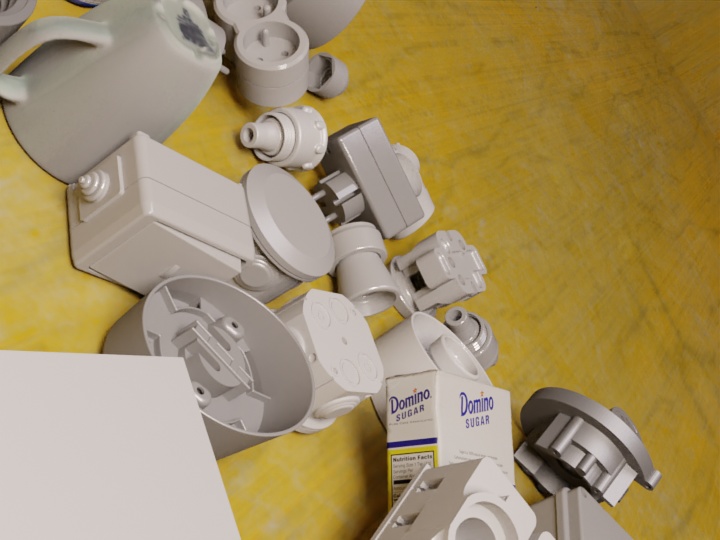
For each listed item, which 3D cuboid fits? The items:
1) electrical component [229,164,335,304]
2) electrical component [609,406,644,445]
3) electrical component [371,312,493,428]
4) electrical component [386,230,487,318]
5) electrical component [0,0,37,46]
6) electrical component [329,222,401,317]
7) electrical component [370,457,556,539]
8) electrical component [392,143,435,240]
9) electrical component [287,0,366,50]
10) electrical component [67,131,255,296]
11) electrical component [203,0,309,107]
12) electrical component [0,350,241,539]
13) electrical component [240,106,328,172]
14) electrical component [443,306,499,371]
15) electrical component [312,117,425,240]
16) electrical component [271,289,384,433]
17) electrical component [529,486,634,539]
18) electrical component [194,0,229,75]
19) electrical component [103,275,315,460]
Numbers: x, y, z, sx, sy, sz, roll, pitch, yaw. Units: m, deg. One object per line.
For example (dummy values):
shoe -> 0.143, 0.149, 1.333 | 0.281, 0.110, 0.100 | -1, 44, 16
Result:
electrical component -> -0.058, -0.022, 0.678 | 0.080, 0.051, 0.080 | 40, 32, -32
electrical component -> 0.222, 0.158, 0.967 | 0.055, 0.047, 0.055 | 40, 33, -32
electrical component -> 0.050, 0.081, 0.765 | 0.099, 0.064, 0.099 | 42, 18, -17
electrical component -> 0.056, 0.006, 0.833 | 0.078, 0.057, 0.058 | -6, 68, -60
electrical component -> -0.214, -0.155, 0.541 | 0.108, 0.060, 0.108 | 40, 32, -32
electrical component -> 0.000, 0.000, 0.759 | 0.045, 0.045, 0.055 | 19, 47, -52
electrical component -> 0.037, 0.195, 0.533 | 0.105, 0.060, 0.186 | 52, 49, -12
electrical component -> 0.026, -0.077, 0.876 | 0.077, 0.044, 0.079 | 50, 37, -17
electrical component -> -0.043, -0.241, 0.870 | 0.060, 0.108, 0.108 | 27, 40, -36
electrical component -> -0.111, -0.024, 0.578 | 0.096, 0.062, 0.061 | 26, 41, -46
electrical component -> -0.079, -0.170, 0.790 | 0.073, 0.052, 0.138 | 94, -26, -56
electrical component -> -0.131, 0.086, 0.433 | 0.150, 0.062, 0.089 | 10, 54, -56
electrical component -> -0.057, -0.094, 0.762 | 0.062, 0.048, 0.048 | -5, 66, -51
electrical component -> 0.081, 0.052, 0.830 | 0.062, 0.043, 0.043 | 62, 16, -49
electrical component -> -0.008, -0.057, 0.795 | 0.076, 0.047, 0.083 | -32, 103, -24
electrical component -> -0.028, 0.054, 0.650 | 0.080, 0.051, 0.080 | 40, 32, -32
electrical component -> 0.170, 0.225, 0.800 | 0.113, 0.057, 0.078 | 46, 30, -24
electrical component -> -0.118, -0.156, 0.722 | 0.079, 0.044, 0.077 | 27, 41, -46
electrical component -> -0.079, 0.050, 0.553 | 0.099, 0.064, 0.099 | 40, 32, -32
